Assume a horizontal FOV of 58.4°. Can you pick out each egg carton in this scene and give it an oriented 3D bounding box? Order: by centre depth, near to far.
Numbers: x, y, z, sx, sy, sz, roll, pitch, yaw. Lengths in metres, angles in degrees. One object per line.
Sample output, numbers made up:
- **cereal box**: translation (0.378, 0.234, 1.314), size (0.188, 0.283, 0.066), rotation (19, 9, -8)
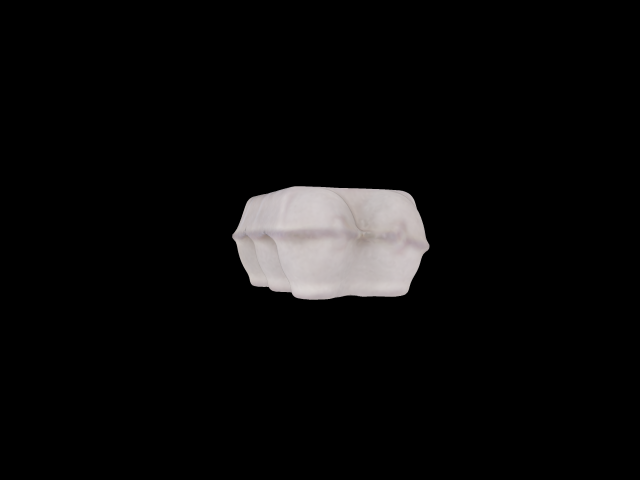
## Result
- **egg carton**: translation (0.004, 0.001, 0.400), size (0.107, 0.069, 0.150), rotation (0, 0, -23)
